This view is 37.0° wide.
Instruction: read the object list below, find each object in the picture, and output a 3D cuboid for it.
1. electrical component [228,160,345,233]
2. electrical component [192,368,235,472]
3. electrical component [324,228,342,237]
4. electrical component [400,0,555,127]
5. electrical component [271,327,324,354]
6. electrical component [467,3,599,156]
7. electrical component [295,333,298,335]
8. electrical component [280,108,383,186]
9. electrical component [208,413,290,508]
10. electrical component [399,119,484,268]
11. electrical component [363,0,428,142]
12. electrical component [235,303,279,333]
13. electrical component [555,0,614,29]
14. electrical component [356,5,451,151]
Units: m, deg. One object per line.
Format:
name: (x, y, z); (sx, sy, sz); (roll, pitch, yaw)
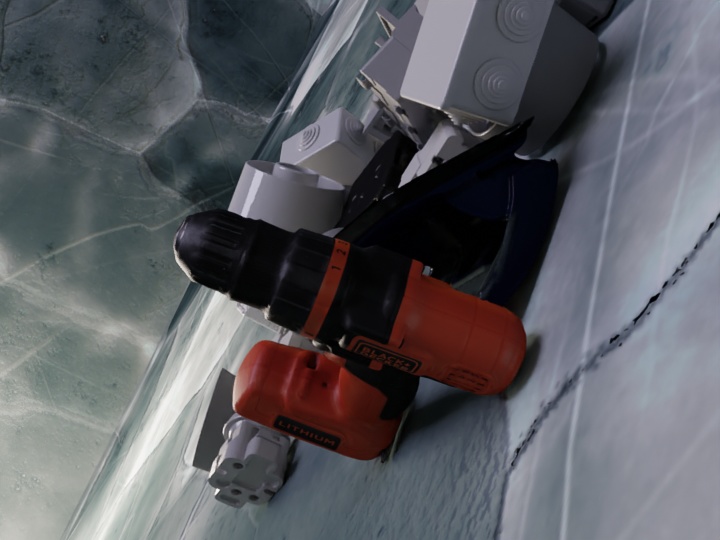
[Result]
electrical component: (-0.063, -0.058, 0.939); (0.099, 0.099, 0.064); (-112, 37, -75)
electrical component: (-0.133, 0.153, 1.061); (0.099, 0.064, 0.099); (-57, 13, 20)
electrical component: (0.000, 0.000, 0.783); (0.044, 0.077, 0.079); (-17, -30, -34)
electrical component: (0.071, -0.137, 0.651); (0.099, 0.048, 0.099); (-134, 60, -70)
electrical component: (-0.058, 0.079, 0.966); (0.064, 0.042, 0.081); (-45, 21, 49)
electrical component: (0.105, -0.126, 0.690); (0.099, 0.064, 0.099); (-57, 12, 20)
electrical component: (-0.037, 0.017, 0.932); (0.080, 0.080, 0.051); (-75, 13, -49)
electrical component: (-0.021, -0.102, 1.042); (0.100, 0.100, 0.048); (-26, 44, 36)
electrical component: (-0.090, 0.153, 0.895); (0.078, 0.058, 0.057); (-52, 18, 39)
electrical component: (0.058, -0.055, 0.760); (0.089, 0.050, 0.055); (-57, 13, 17)
electrical component: (0.068, -0.202, 1.034); (0.105, 0.060, 0.186); (-52, 15, 37)
electrical component: (-0.094, 0.031, 1.182); (0.061, 0.061, 0.096); (-62, 12, -2)
electrical component: (0.134, -0.193, 0.727); (0.061, 0.062, 0.096); (-65, 12, -16)
electrical component: (0.045, -0.133, 0.789); (0.063, 0.079, 0.121); (-47, -18, 1)
